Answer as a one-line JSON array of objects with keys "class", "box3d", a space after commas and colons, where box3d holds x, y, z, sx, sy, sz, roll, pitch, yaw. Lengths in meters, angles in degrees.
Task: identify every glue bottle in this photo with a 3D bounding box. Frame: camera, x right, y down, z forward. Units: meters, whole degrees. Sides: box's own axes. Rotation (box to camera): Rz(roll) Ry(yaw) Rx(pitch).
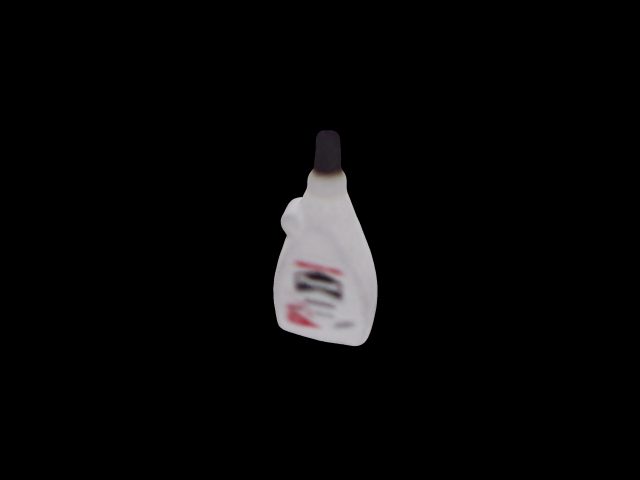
[{"class": "glue bottle", "box3d": [0.004, 0.001, 0.400, 0.078, 0.173, 0.037, 8, 39, 10]}]
